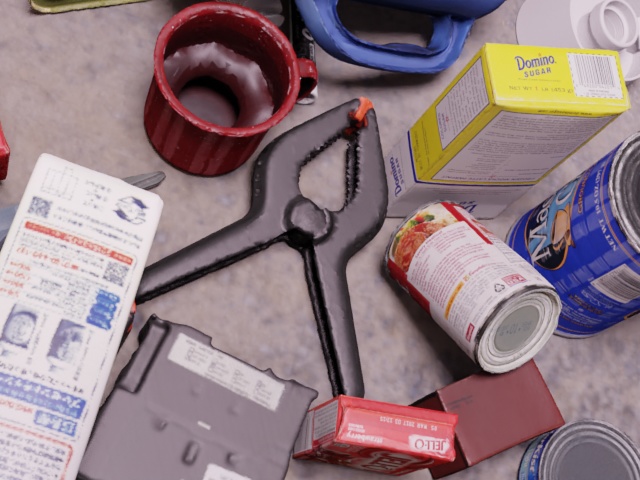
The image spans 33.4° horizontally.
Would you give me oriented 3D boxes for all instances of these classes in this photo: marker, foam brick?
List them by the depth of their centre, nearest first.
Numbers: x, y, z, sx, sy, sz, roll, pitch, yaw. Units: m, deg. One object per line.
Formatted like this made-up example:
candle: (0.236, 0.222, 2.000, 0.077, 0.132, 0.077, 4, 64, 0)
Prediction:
foam brick: (0.105, 0.113, 0.688, 0.078, 0.051, 0.053, -17, 75, -24)
marker: (-0.013, -0.156, 0.768, 0.020, 0.020, 0.121, 4, 69, -18)

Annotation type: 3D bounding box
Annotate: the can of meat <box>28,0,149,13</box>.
can of meat: (-0.156, -0.207, 0.718, 0.102, 0.058, 0.084, -14, 73, -24)

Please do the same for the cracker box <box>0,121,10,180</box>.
cracker box: (-0.288, -0.123, 0.616, 0.164, 0.072, 0.214, -15, 82, -21)

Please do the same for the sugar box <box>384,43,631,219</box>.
sugar box: (0.110, -0.064, 0.687, 0.093, 0.176, 0.048, 1, 72, -20)

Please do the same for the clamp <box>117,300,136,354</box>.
clamp: (-0.181, 0.082, 0.608, 0.171, 0.039, 0.120, -16, 77, -20)

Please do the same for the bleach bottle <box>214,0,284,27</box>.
bleach bottle: (-0.087, -0.262, 0.759, 0.102, 0.068, 0.251, -14, 77, -26)

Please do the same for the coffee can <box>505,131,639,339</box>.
coffee can: (0.200, -0.001, 0.715, 0.102, 0.140, 0.103, 6, 68, -17)

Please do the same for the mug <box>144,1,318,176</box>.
mug: (-0.058, -0.095, 0.694, 0.117, 0.082, 0.093, -15, 76, -23)

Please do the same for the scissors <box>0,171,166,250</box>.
scissors: (-0.179, 0.001, 0.638, 0.201, 0.016, 0.096, -7, 49, -22)

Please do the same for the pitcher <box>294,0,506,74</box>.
pitcher: (0.023, -0.208, 0.703, 0.242, 0.145, 0.149, -6, 57, -41)

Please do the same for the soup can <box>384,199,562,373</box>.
soup can: (0.097, 0.028, 0.683, 0.068, 0.068, 0.102, -18, 42, -24)

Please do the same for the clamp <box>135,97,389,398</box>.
clamp: (-0.005, 0.001, 0.701, 0.164, 0.036, 0.209, 35, 67, -5)

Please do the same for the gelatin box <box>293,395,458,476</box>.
gelatin box: (0.031, 0.119, 0.638, 0.073, 0.089, 0.030, 13, 69, -15)

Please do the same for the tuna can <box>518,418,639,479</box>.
tuna can: (0.175, 0.163, 0.703, 0.086, 0.034, 0.086, 7, 68, -17)
